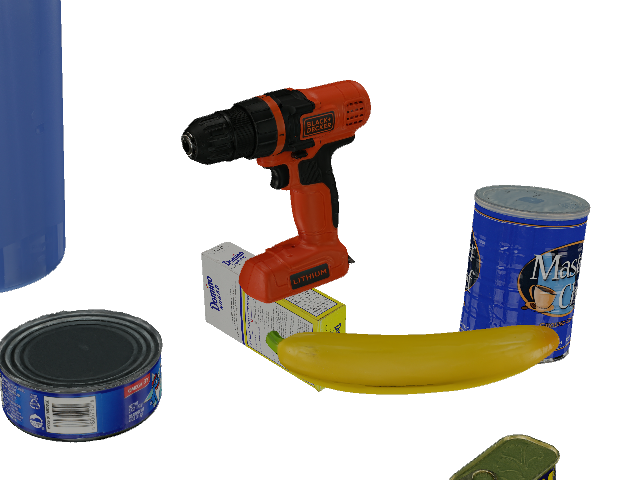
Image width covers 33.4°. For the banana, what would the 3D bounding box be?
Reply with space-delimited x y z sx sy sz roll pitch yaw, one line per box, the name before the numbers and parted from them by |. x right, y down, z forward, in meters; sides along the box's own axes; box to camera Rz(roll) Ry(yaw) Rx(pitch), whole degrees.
banana | 0.056 0.072 0.692 0.198 0.037 0.069 1 28 7

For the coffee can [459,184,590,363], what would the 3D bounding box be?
coffee can | 0.185 0.029 0.977 0.103 0.140 0.103 4 16 -1

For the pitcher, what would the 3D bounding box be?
pitcher | -0.232 -0.088 0.672 0.149 0.243 0.145 -3 26 -11

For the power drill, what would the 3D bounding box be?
power drill | -0.036 -0.041 0.947 0.184 0.188 0.057 -17 34 -30

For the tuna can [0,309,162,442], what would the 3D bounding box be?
tuna can | -0.127 0.071 0.568 0.086 0.034 0.086 2 24 -1

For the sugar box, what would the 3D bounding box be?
sugar box | -0.050 0.076 1.107 0.048 0.093 0.176 -26 41 -36

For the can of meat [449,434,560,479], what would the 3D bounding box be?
can of meat | 0.157 0.226 0.898 0.058 0.084 0.101 16 30 43
